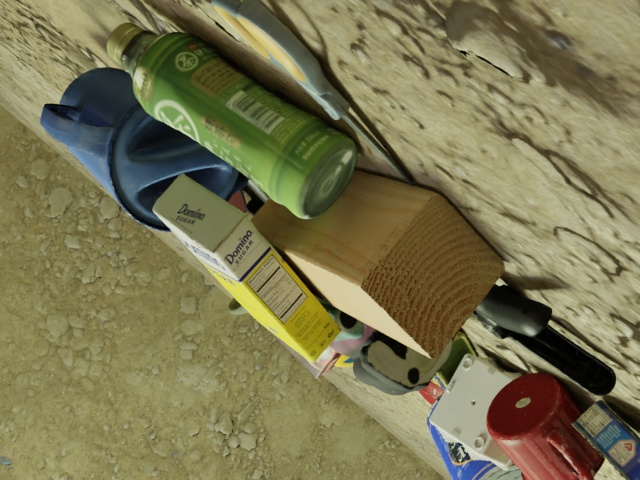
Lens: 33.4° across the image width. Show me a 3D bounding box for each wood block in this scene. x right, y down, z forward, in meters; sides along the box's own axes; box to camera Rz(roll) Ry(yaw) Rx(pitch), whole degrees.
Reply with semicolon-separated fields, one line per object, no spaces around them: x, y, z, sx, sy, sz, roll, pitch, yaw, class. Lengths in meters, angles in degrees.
0.036;0.006;0.836;0.090;0.090;0.206;44;170;-27;wood block

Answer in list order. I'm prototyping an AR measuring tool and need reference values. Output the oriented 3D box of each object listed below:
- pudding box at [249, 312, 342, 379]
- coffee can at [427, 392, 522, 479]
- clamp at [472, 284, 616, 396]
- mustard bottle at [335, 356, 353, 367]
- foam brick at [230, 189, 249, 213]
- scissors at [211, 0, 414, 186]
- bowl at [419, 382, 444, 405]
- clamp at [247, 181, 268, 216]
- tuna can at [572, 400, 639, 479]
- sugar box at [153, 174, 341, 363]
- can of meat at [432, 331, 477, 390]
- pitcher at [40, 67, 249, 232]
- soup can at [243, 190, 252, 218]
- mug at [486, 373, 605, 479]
-0.014;0.083;1.169;0.113;0.039;0.090;44;130;15;pudding box
0.187;0.236;1.173;0.102;0.103;0.140;45;-168;-32;coffee can
0.139;0.053;0.812;0.172;0.039;0.120;31;167;42;clamp
0.035;0.105;1.295;0.058;0.096;0.191;32;169;25;mustard bottle
-0.112;-0.058;1.120;0.078;0.053;0.051;-121;12;-57;foam brick
-0.006;-0.103;0.708;0.096;0.016;0.201;40;179;36;scissors
0.173;0.191;1.306;0.162;0.055;0.162;38;170;7;bowl
-0.008;0.001;1.150;0.210;0.036;0.164;42;171;1;clamp
0.258;0.178;0.911;0.086;0.034;0.086;45;-176;-4;tuna can
-0.058;0.026;0.875;0.093;0.048;0.176;32;169;43;sugar box
0.117;0.115;1.152;0.084;0.057;0.102;31;169;32;can of meat
-0.189;-0.105;1.056;0.243;0.145;0.149;30;153;57;pitcher
-0.120;-0.045;1.274;0.069;0.068;0.102;30;168;46;soup can
0.213;0.183;0.988;0.081;0.093;0.117;49;-179;-26;mug
